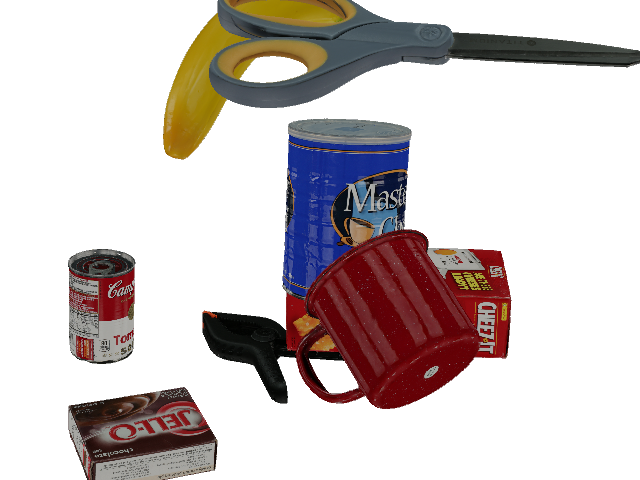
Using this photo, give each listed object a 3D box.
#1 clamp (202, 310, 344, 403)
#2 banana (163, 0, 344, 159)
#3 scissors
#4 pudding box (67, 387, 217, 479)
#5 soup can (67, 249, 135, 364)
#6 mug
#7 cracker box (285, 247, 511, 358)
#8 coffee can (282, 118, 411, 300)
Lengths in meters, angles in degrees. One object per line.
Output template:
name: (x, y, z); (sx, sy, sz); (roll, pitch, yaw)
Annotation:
clamp: (-0.065, 0.125, 1.219); (0.210, 0.036, 0.164); (14, 21, 31)
banana: (-0.041, -0.127, 0.696); (0.037, 0.069, 0.197); (-11, 23, 49)
scissors: (0.037, -0.081, 0.487); (0.202, 0.016, 0.096); (17, 50, 18)
pudding box: (-0.157, 0.174, 0.940); (0.113, 0.039, 0.090); (-8, 26, -23)
soup can: (-0.228, 0.069, 1.109); (0.068, 0.102, 0.068); (4, 21, -2)
mug: (0.038, 0.060, 0.682); (0.117, 0.081, 0.093); (-33, -27, 3)
cracker box: (0.080, 0.060, 1.088); (0.214, 0.072, 0.164); (2, 16, 6)
coffee can: (0.021, -0.026, 0.899); (0.103, 0.140, 0.103); (2, 14, -1)
